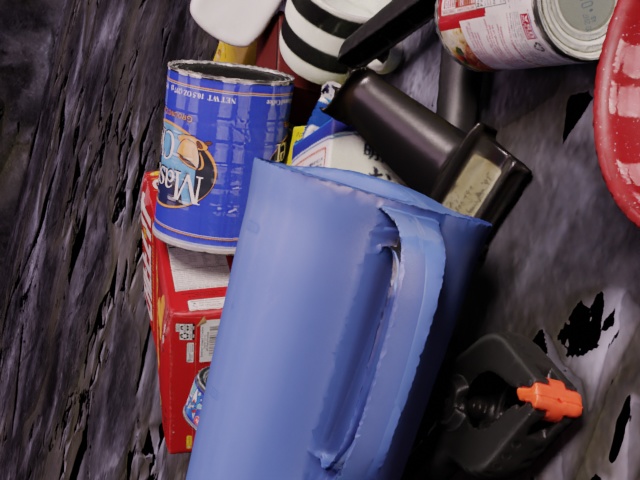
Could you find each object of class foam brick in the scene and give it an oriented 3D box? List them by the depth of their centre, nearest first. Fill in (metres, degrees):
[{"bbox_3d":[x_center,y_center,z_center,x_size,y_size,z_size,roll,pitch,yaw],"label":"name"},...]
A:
[{"bbox_3d":[-0.024,-0.151,0.937,0.051,0.053,0.078,-43,39,53],"label":"foam brick"}]

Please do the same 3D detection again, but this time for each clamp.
[{"bbox_3d":[0.083,0.084,0.592,0.172,0.039,0.120,-36,50,57],"label":"clamp"},{"bbox_3d":[0.085,-0.167,0.696,0.165,0.036,0.210,46,119,49],"label":"clamp"}]

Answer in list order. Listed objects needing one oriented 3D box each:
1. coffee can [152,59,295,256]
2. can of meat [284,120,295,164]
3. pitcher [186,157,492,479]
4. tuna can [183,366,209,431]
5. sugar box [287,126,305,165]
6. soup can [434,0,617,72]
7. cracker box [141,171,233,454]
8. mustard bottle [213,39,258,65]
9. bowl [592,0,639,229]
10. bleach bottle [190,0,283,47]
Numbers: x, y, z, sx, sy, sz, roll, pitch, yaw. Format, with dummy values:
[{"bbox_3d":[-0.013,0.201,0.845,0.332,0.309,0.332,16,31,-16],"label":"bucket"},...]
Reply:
[{"bbox_3d":[-0.079,-0.069,0.868,0.103,0.102,0.140,-138,53,-64],"label":"coffee can"},{"bbox_3d":[-0.064,-0.091,0.994,0.102,0.057,0.084,-64,28,30],"label":"can of meat"},{"bbox_3d":[0.000,0.084,0.574,0.145,0.149,0.243,18,95,27],"label":"pitcher"},{"bbox_3d":[-0.062,0.132,0.836,0.034,0.086,0.086,-70,24,13],"label":"tuna can"},{"bbox_3d":[-0.006,0.001,0.825,0.093,0.048,0.176,-171,95,-69],"label":"sugar box"},{"bbox_3d":[0.116,-0.128,0.582,0.102,0.068,0.068,15,92,67],"label":"soup can"},{"bbox_3d":[-0.119,0.060,0.970,0.214,0.072,0.164,-111,22,-50],"label":"cracker box"},{"bbox_3d":[-0.096,-0.133,1.088,0.096,0.058,0.192,-115,43,-55],"label":"mustard bottle"},{"bbox_3d":[0.180,-0.071,0.421,0.162,0.055,0.162,-44,40,53],"label":"bowl"},{"bbox_3d":[-0.058,-0.269,1.010,0.103,0.068,0.250,-52,14,24],"label":"bleach bottle"}]
